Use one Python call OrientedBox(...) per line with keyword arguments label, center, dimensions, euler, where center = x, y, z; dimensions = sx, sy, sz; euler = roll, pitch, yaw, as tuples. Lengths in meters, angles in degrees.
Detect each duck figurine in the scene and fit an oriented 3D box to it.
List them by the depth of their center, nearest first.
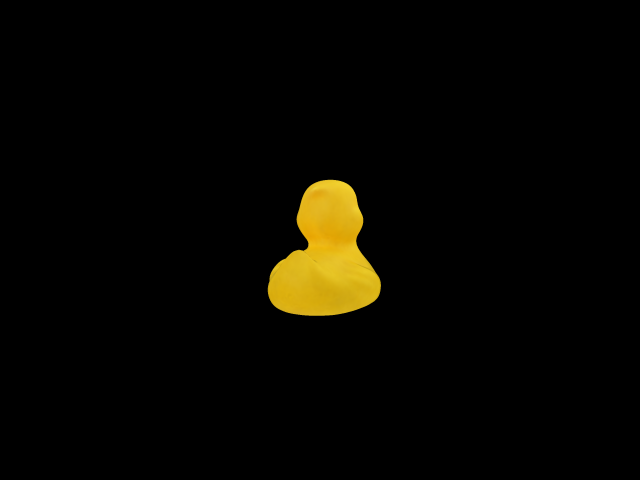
OrientedBox(label="duck figurine", center=(0.004, 0.001, 0.400), dimensions=(0.077, 0.086, 0.105), euler=(4, 10, 24))
